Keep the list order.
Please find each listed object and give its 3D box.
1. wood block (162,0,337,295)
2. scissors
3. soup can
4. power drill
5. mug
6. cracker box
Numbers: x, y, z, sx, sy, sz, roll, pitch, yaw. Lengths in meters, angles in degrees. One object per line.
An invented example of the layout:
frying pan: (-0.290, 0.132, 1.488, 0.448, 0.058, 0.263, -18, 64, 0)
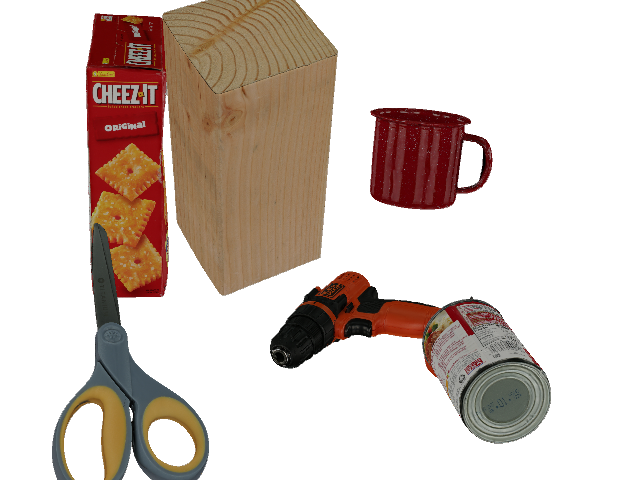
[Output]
wood block: (-0.053, -0.068, 0.771, 0.090, 0.090, 0.206, -21, -36, -20)
scissors: (-0.108, 0.071, 0.643, 0.096, 0.201, 0.016, 14, -45, -10)
soup can: (0.120, 0.094, 0.783, 0.068, 0.068, 0.102, 0, 21, -10)
power drill: (0.060, 0.094, 1.112, 0.188, 0.057, 0.184, 11, 28, 24)
mug: (0.101, -0.075, 0.992, 0.117, 0.081, 0.093, 8, 15, 13)
cracker box: (-0.172, -0.079, 0.965, 0.072, 0.214, 0.164, 0, 27, -10)
